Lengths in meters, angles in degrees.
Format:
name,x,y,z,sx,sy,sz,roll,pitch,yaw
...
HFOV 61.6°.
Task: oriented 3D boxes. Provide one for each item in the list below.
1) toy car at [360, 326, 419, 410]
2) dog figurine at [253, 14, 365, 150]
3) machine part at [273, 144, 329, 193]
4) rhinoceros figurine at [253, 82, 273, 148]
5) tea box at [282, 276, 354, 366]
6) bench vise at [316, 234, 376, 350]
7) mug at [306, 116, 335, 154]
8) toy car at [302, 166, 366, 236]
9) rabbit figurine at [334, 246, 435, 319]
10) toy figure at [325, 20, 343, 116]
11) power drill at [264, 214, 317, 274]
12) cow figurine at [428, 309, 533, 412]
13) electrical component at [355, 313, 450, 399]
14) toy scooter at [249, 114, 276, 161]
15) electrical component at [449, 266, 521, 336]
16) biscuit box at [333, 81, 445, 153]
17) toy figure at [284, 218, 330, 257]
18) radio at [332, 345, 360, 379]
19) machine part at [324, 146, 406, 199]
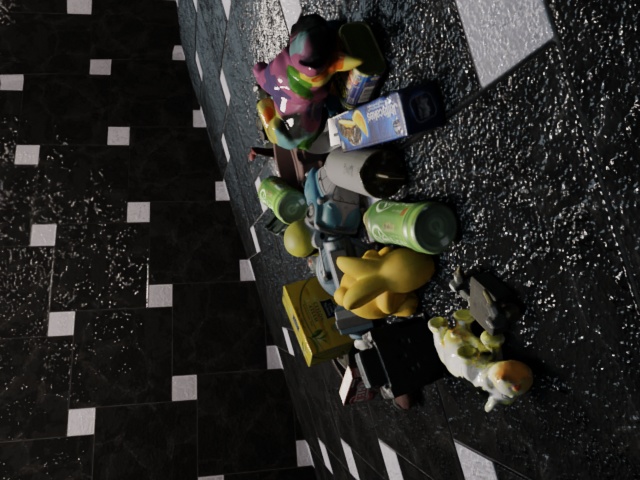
name,x,y,z,sx,sy,sz,roll,pitch,yaw
toy car,0.131,0.243,1.069,0.202,0.053,0.089,56,168,40
dog figurine,-0.017,-0.228,0.809,0.219,0.108,0.191,-158,56,-64
machine part,-0.039,-0.172,1.207,0.202,0.087,0.200,-118,19,-44
rhinoceros figurine,-0.126,-0.324,1.396,0.112,0.073,0.190,134,119,-75
tea box,-0.008,0.167,1.132,0.068,0.098,0.170,99,149,-53
bench vise,0.067,0.087,1.033,0.223,0.129,0.240,62,-171,-5
mug,-0.012,-0.226,1.028,0.080,0.110,0.107,59,-162,-67
toy car,0.033,-0.091,1.030,0.103,0.109,0.162,-54,36,40
rabbit figurine,0.102,0.055,0.848,0.173,0.162,0.122,-32,60,57
toy figure,0.020,-0.289,0.913,0.058,0.064,0.154,27,131,60
power drill,-0.034,0.016,1.258,0.207,0.086,0.232,51,168,-24
cow figurine,0.206,0.164,0.684,0.167,0.068,0.098,-130,23,-65
electrical component,0.128,0.192,0.872,0.058,0.134,0.115,113,137,-68
toy scooter,-0.113,-0.251,1.304,0.075,0.135,0.183,-126,26,-57
electrical component,0.200,0.073,0.660,0.102,0.045,0.078,-123,24,-48
biscuit box,0.090,-0.167,0.752,0.203,0.063,0.059,6,113,69
toy figure,-0.001,0.000,1.092,0.082,0.089,0.180,48,-163,20
radio,0.067,0.221,1.235,0.131,0.073,0.229,-135,33,-57
machine part,0.069,-0.114,0.881,0.243,0.079,0.079,-143,40,-68
